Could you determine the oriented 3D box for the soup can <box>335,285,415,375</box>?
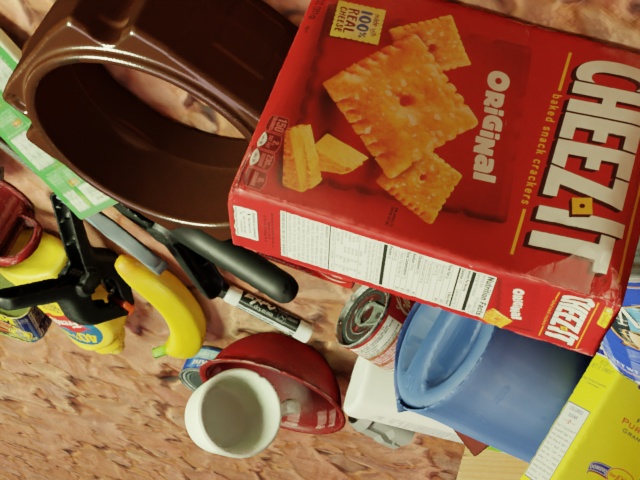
[{"bbox_3d":[0.073,0.087,0.930,0.102,0.068,0.069,35,149,-23],"label":"soup can"}]

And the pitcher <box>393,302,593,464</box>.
[{"bbox_3d":[0.193,0.116,0.853,0.242,0.145,0.149,29,163,-20],"label":"pitcher"}]

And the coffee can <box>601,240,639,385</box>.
[{"bbox_3d":[0.217,0.019,0.682,0.103,0.102,0.140,3,147,30],"label":"coffee can"}]

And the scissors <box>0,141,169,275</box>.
[{"bbox_3d":[-0.210,-0.031,0.930,0.201,0.016,0.096,40,173,-21],"label":"scissors"}]

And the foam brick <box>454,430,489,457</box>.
[{"bbox_3d":[0.155,0.144,0.946,0.053,0.078,0.051,50,156,14],"label":"foam brick"}]

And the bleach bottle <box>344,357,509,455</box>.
[{"bbox_3d":[0.154,0.171,1.021,0.251,0.068,0.102,18,168,-2],"label":"bleach bottle"}]

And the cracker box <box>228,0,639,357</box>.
[{"bbox_3d":[0.075,-0.049,0.599,0.214,0.164,0.072,17,153,9],"label":"cracker box"}]

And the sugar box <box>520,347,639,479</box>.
[{"bbox_3d":[0.233,0.128,0.783,0.093,0.176,0.048,32,180,-18],"label":"sugar box"}]

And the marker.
[{"bbox_3d":[-0.062,0.065,1.034,0.121,0.020,0.020,28,151,-11],"label":"marker"}]

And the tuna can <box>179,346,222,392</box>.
[{"bbox_3d":[-0.114,0.154,1.205,0.086,0.033,0.086,17,151,9],"label":"tuna can"}]

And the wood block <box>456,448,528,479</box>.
[{"bbox_3d":[0.246,0.265,1.091,0.207,0.090,0.090,-10,138,44],"label":"wood block"}]

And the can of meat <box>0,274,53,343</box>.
[{"bbox_3d":[-0.358,0.069,1.204,0.102,0.057,0.084,18,154,9],"label":"can of meat"}]

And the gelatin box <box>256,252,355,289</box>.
[{"bbox_3d":[-0.006,0.001,0.876,0.089,0.030,0.073,21,152,4],"label":"gelatin box"}]

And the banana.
[{"bbox_3d":[-0.153,0.075,1.080,0.069,0.037,0.198,-8,144,-1],"label":"banana"}]

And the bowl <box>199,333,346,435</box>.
[{"bbox_3d":[-0.042,0.143,1.114,0.162,0.055,0.162,17,151,9],"label":"bowl"}]

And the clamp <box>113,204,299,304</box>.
[{"bbox_3d":[-0.117,-0.012,0.902,0.209,0.036,0.165,46,157,-28],"label":"clamp"}]

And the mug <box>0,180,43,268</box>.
[{"bbox_3d":[-0.323,-0.007,1.024,0.117,0.081,0.093,15,151,13],"label":"mug"}]

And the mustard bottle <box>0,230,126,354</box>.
[{"bbox_3d":[-0.259,0.066,1.129,0.096,0.058,0.191,11,150,31],"label":"mustard bottle"}]

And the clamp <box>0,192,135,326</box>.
[{"bbox_3d":[-0.230,0.026,1.026,0.039,0.120,0.171,28,179,29],"label":"clamp"}]
